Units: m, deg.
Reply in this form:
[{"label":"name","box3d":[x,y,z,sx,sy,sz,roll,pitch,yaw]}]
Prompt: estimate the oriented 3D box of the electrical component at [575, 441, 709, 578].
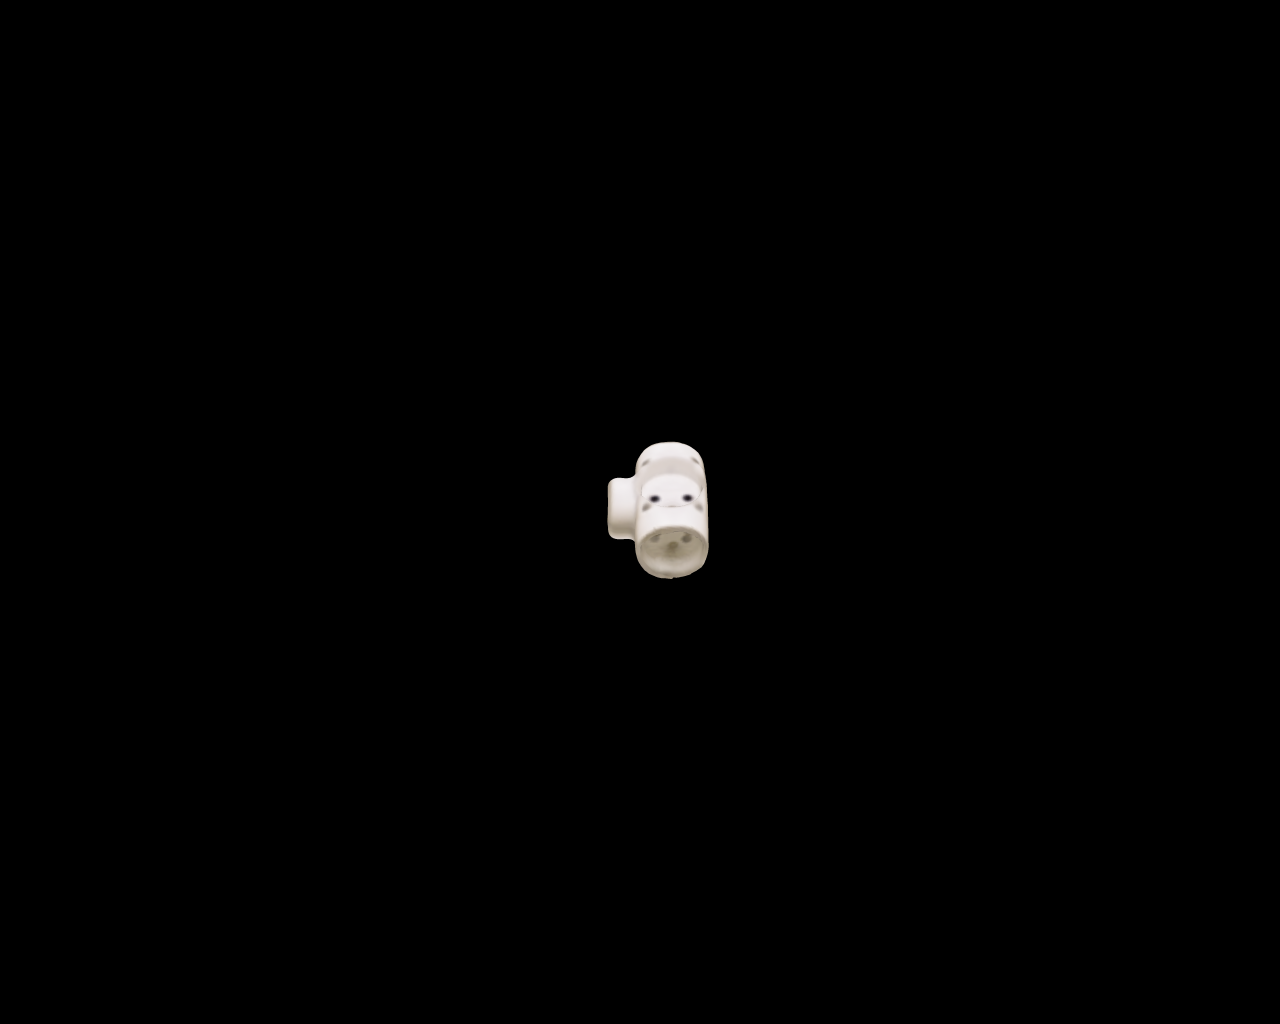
[{"label":"electrical component","box3d":[0.001,-0.003,0.650,0.079,0.044,0.077,0,44,0]}]
